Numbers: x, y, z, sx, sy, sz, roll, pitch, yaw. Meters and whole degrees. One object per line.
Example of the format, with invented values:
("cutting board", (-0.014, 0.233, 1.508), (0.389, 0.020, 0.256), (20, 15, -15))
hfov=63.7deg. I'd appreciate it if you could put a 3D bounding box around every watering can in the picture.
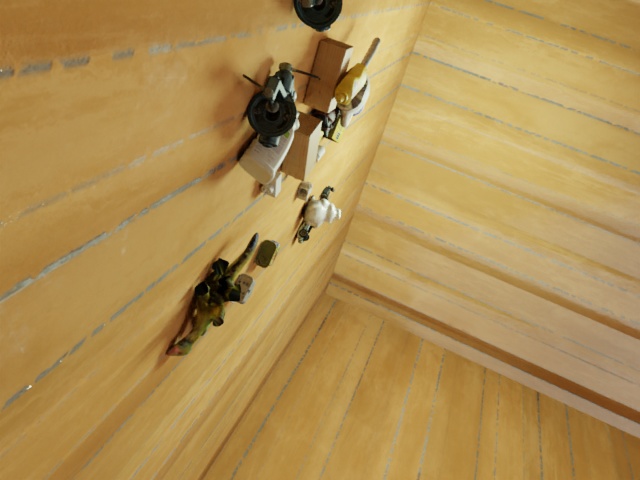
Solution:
("watering can", (0.135, -0.568, 1.826), (0.226, 0.104, 0.345), (-43, 154, -78))

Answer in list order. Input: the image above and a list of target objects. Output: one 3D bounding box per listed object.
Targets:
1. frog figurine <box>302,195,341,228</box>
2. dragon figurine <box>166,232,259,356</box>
("frog figurine", (0.007, -0.115, 2.291), (0.137, 0.160, 0.123), (-67, 169, 7))
("dragon figurine", (-0.306, 0.172, 1.515), (0.419, 0.122, 0.238), (-57, -176, -39))
